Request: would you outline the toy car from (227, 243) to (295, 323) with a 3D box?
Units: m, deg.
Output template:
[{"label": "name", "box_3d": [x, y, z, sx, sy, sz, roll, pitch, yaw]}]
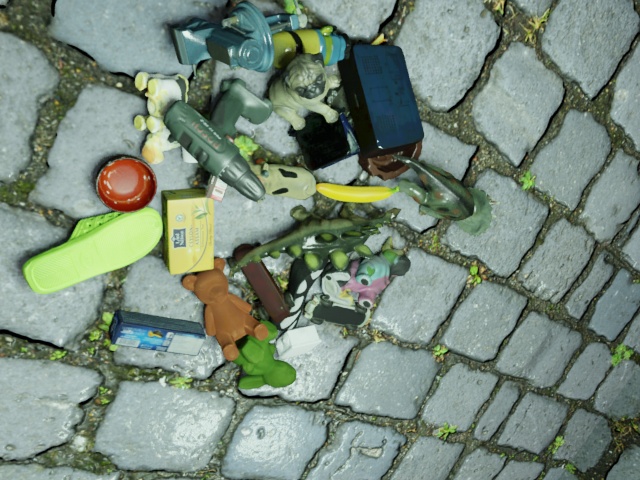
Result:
[{"label": "toy car", "box_3d": [-0.134, 0.099, 1.249, 0.089, 0.053, 0.202, -30, 103, 3]}]

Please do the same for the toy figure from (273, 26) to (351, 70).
[{"label": "toy figure", "box_3d": [-0.022, -0.388, 1.082, 0.180, 0.089, 0.082, -8, 102, -22]}]

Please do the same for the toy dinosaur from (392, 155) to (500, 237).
[{"label": "toy dinosaur", "box_3d": [0.317, -0.104, 1.313, 0.404, 0.192, 0.131, 15, 97, -59]}]

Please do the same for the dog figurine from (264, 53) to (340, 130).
[{"label": "dog figurine", "box_3d": [-0.055, -0.297, 1.028, 0.190, 0.172, 0.121, 14, 69, -71]}]

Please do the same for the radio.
[{"label": "radio", "box_3d": [0.134, -0.300, 1.158, 0.131, 0.073, 0.229, -13, 87, -26]}]

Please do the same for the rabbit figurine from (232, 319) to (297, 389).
[{"label": "rabbit figurine", "box_3d": [-0.142, 0.308, 1.315, 0.170, 0.121, 0.159, 44, 120, -11]}]

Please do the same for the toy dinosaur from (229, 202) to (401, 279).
[{"label": "toy dinosaur", "box_3d": [-0.002, -0.004, 1.215, 0.471, 0.199, 0.104, -17, 117, -23]}]

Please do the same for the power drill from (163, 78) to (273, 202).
[{"label": "power drill", "box_3d": [-0.166, -0.199, 1.022, 0.232, 0.086, 0.207, 36, 54, -12]}]

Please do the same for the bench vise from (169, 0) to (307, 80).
[{"label": "bench vise", "box_3d": [-0.136, -0.369, 0.968, 0.240, 0.224, 0.128, -31, 124, -27]}]

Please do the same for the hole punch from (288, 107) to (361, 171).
[{"label": "hole punch", "box_3d": [0.018, -0.218, 1.173, 0.092, 0.142, 0.115, -11, 82, -64]}]

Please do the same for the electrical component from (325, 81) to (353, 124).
[{"label": "electrical component", "box_3d": [0.052, -0.303, 1.192, 0.078, 0.045, 0.102, -45, 126, 0]}]

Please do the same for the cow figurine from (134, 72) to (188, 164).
[{"label": "cow figurine", "box_3d": [-0.297, -0.230, 1.024, 0.098, 0.068, 0.167, -20, 127, -49]}]

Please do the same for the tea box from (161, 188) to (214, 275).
[{"label": "tea box", "box_3d": [-0.279, -0.020, 1.135, 0.098, 0.068, 0.169, -9, 118, -25]}]

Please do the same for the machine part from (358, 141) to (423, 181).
[{"label": "machine part", "box_3d": [0.163, -0.232, 1.282, 0.179, 0.056, 0.179, -13, 119, -24]}]

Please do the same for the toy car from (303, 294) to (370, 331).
[{"label": "toy car", "box_3d": [0.046, 0.190, 1.424, 0.201, 0.056, 0.073, 16, 111, -32]}]

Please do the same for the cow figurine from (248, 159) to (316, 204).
[{"label": "cow figurine", "box_3d": [-0.096, -0.125, 1.148, 0.195, 0.127, 0.085, 5, 108, -33]}]

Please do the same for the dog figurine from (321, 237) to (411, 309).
[{"label": "dog figurine", "box_3d": [0.125, 0.074, 1.388, 0.219, 0.192, 0.108, -44, 132, -47]}]

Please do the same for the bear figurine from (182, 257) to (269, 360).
[{"label": "bear figurine", "box_3d": [-0.215, 0.149, 1.211, 0.120, 0.132, 0.195, -30, 123, -20]}]

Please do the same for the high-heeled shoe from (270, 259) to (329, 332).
[{"label": "high-heeled shoe", "box_3d": [-0.031, 0.125, 1.337, 0.249, 0.086, 0.145, -39, 129, -2]}]

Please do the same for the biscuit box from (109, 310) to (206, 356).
[{"label": "biscuit box", "box_3d": [-0.363, 0.209, 1.204, 0.202, 0.063, 0.059, 17, 105, -33]}]
